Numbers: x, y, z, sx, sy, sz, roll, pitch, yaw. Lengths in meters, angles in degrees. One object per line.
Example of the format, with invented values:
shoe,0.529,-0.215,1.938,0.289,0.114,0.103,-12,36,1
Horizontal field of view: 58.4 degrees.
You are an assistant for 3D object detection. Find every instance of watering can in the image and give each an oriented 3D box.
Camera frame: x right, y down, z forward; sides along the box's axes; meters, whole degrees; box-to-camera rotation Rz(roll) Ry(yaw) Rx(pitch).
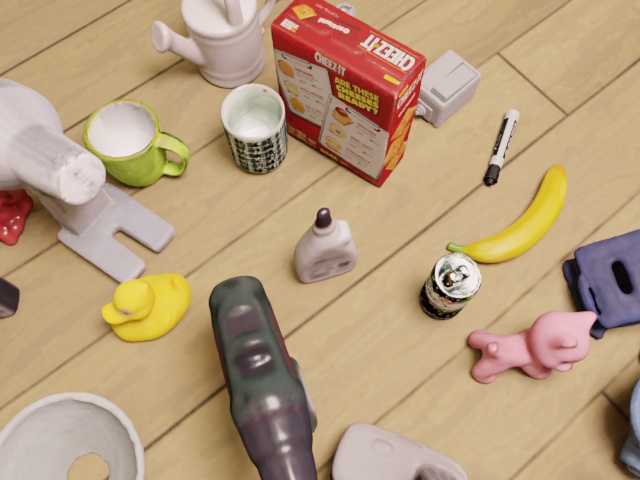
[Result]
watering can,-0.137,-0.295,0.758,0.100,0.194,0.173,31,72,12

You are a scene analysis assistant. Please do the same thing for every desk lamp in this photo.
desk lamp,-0.293,-0.067,0.661,0.203,0.213,0.118,31,72,12

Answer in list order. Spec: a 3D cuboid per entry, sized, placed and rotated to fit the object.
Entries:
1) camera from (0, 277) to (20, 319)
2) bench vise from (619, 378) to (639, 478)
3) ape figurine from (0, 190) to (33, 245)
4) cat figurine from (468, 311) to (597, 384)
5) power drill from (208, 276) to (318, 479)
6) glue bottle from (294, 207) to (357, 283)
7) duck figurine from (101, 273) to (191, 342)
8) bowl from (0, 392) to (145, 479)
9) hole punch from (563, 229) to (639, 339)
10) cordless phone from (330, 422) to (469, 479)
camera,-0.442,0.103,0.656,0.143,0.101,0.137,-4,69,-1
bench vise,0.385,0.137,0.577,0.121,0.220,0.207,10,69,4
ape figurine,-0.408,-0.045,0.718,0.078,0.092,0.076,-33,72,-11
cat figurine,0.240,0.117,0.640,0.128,0.118,0.067,-6,69,-2
power drill,-0.048,0.157,0.576,0.075,0.208,0.229,-20,70,-7
glue bottle,0.006,0.002,0.655,0.078,0.173,0.037,-15,69,-5
duck figurine,-0.207,0.071,0.676,0.105,0.086,0.077,-31,72,-11
bowl,-0.262,0.251,0.612,0.167,0.075,0.167,0,69,0
hole punch,0.358,0.051,0.679,0.101,0.091,0.108,-11,69,-4
cordless phone,0.084,0.237,0.558,0.147,0.185,0.094,19,70,8
